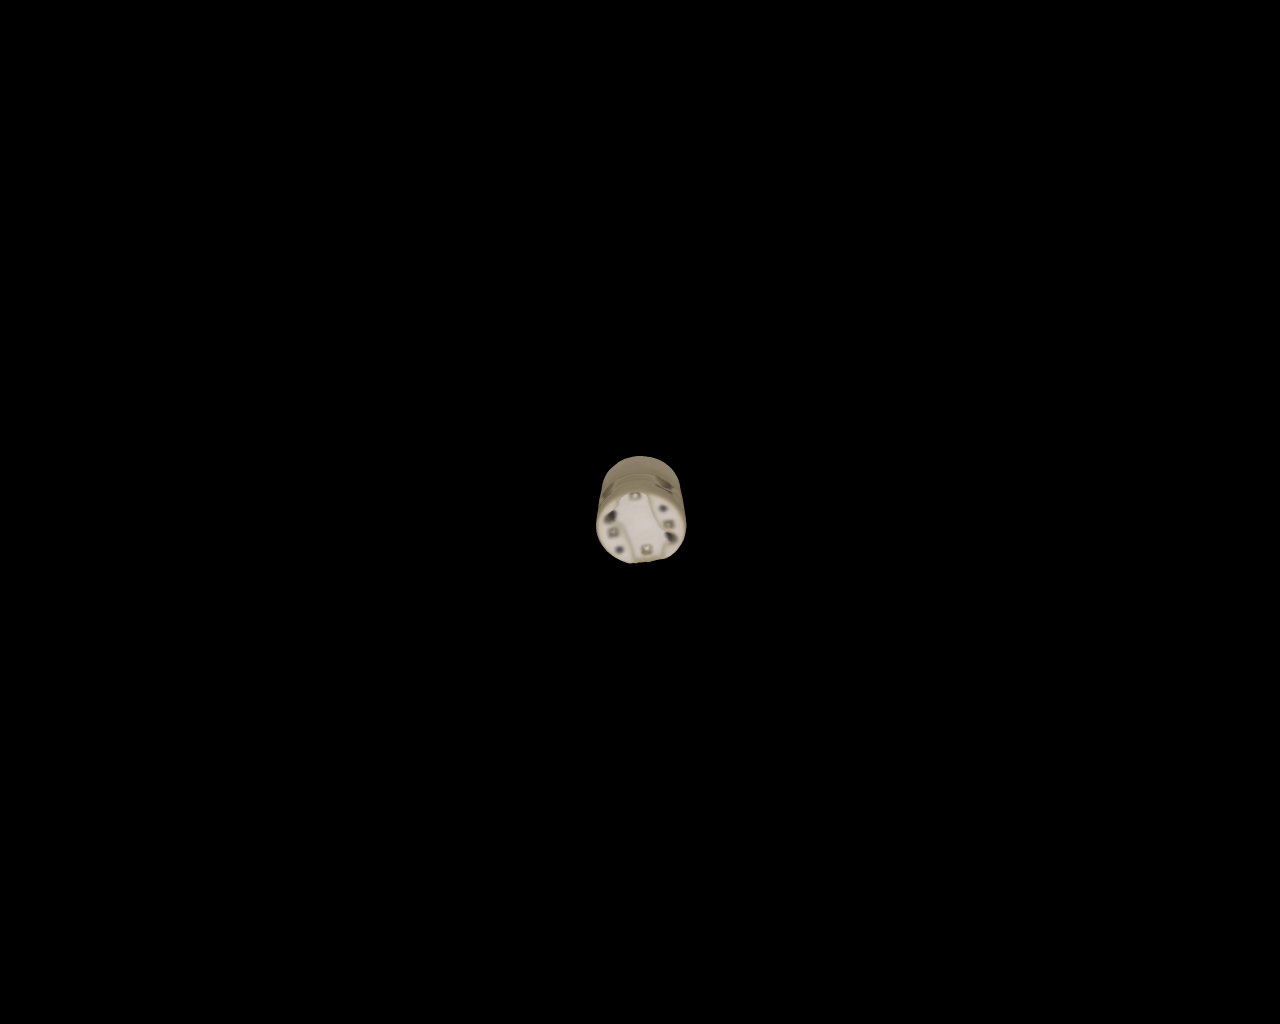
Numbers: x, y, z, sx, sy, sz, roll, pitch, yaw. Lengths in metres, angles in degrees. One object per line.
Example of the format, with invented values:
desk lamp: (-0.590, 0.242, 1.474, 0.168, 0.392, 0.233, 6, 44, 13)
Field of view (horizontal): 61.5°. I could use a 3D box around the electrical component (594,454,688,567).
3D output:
electrical component: (0.001, -0.003, 0.650, 0.055, 0.055, 0.047, 0, 34, 0)
